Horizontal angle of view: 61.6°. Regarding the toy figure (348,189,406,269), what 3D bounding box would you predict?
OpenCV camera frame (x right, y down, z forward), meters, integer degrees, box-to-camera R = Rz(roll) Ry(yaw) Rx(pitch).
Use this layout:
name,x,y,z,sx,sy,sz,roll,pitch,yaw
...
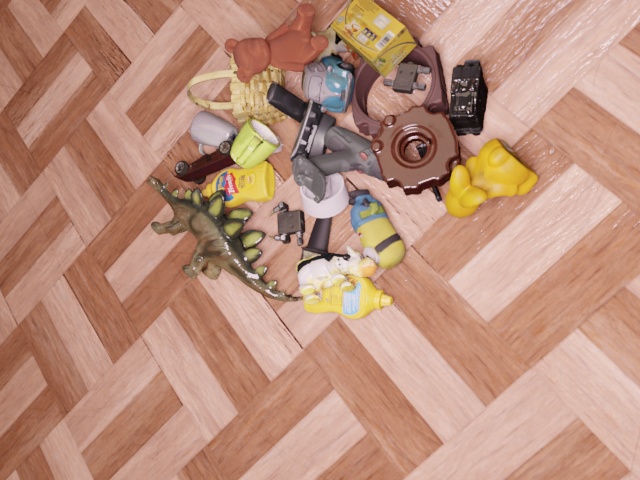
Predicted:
name,x,y,z,sx,sy,sz,roll,pitch,yaw
toy figure,0.117,-0.024,1.138,0.089,0.082,0.180,-25,68,20

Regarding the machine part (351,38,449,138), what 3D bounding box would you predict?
name,x,y,z,sx,sy,sz,roll,pitch,yaw
machine part,0.169,-0.322,1.170,0.202,0.087,0.201,-11,76,24

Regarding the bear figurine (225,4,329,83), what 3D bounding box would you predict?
name,x,y,z,sx,sy,sz,roll,pitch,yaw
bear figurine,-0.101,-0.432,1.192,0.132,0.196,0.120,-36,72,63

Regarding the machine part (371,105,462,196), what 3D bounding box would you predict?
name,x,y,z,sx,sy,sz,roll,pitch,yaw
machine part,0.189,-0.177,1.060,0.180,0.056,0.179,-3,81,17

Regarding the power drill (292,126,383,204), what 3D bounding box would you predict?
name,x,y,z,sx,sy,sz,roll,pitch,yaw
power drill,0.061,-0.153,1.139,0.207,0.085,0.232,-30,58,-27

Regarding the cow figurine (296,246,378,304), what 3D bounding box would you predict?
name,x,y,z,sx,sy,sz,roll,pitch,yaw
cow figurine,0.032,0.059,1.111,0.167,0.068,0.098,-21,51,9

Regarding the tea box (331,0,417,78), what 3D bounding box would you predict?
name,x,y,z,sx,sy,sz,roll,pitch,yaw
tea box,0.111,-0.432,1.133,0.098,0.068,0.170,-43,54,12

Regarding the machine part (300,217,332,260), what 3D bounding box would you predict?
name,x,y,z,sx,sy,sz,roll,pitch,yaw
machine part,-0.002,-0.004,1.213,0.084,0.039,0.138,8,85,34

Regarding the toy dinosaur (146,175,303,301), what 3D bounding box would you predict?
name,x,y,z,sx,sy,sz,roll,pitch,yaw
toy dinosaur,-0.237,0.005,1.262,0.471,0.105,0.198,46,108,6

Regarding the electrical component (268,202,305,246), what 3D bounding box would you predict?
name,x,y,z,sx,sy,sz,roll,pitch,yaw
electrical component,-0.077,-0.037,1.248,0.078,0.045,0.102,-3,78,26

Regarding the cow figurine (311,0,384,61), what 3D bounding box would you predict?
name,x,y,z,sx,sy,sz,roll,pitch,yaw
cow figurine,0.050,-0.483,1.258,0.127,0.085,0.195,45,102,19

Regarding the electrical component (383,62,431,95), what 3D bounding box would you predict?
name,x,y,z,sx,sy,sz,roll,pitch,yaw
electrical component,0.179,-0.335,1.109,0.094,0.021,0.063,14,86,26

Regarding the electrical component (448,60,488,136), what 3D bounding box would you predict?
name,x,y,z,sx,sy,sz,roll,pitch,yaw
electrical component,0.301,-0.290,1.086,0.058,0.115,0.134,6,84,24

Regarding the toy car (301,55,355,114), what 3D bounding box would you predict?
name,x,y,z,sx,sy,sz,roll,pitch,yaw
toy car,0.011,-0.350,1.184,0.162,0.103,0.109,-113,28,-48

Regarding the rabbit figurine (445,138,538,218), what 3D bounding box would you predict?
name,x,y,z,sx,sy,sz,roll,pitch,yaw
rabbit figurine,0.312,-0.102,1.040,0.173,0.162,0.122,-43,77,30

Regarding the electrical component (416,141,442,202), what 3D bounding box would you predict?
name,x,y,z,sx,sy,sz,roll,pitch,yaw
electrical component,0.242,-0.142,1.107,0.048,0.074,0.119,-24,67,19

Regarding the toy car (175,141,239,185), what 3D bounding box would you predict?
name,x,y,z,sx,sy,sz,roll,pitch,yaw
toy car,-0.272,-0.195,1.346,0.202,0.089,0.053,-18,73,22

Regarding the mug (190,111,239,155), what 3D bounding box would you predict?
name,x,y,z,sx,sy,sz,roll,pitch,yaw
mug,-0.267,-0.262,1.364,0.107,0.081,0.109,20,101,20

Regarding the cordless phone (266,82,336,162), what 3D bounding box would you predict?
name,x,y,z,sx,sy,sz,roll,pitch,yaw
cordless phone,-0.061,-0.259,1.204,0.089,0.184,0.146,18,88,40
